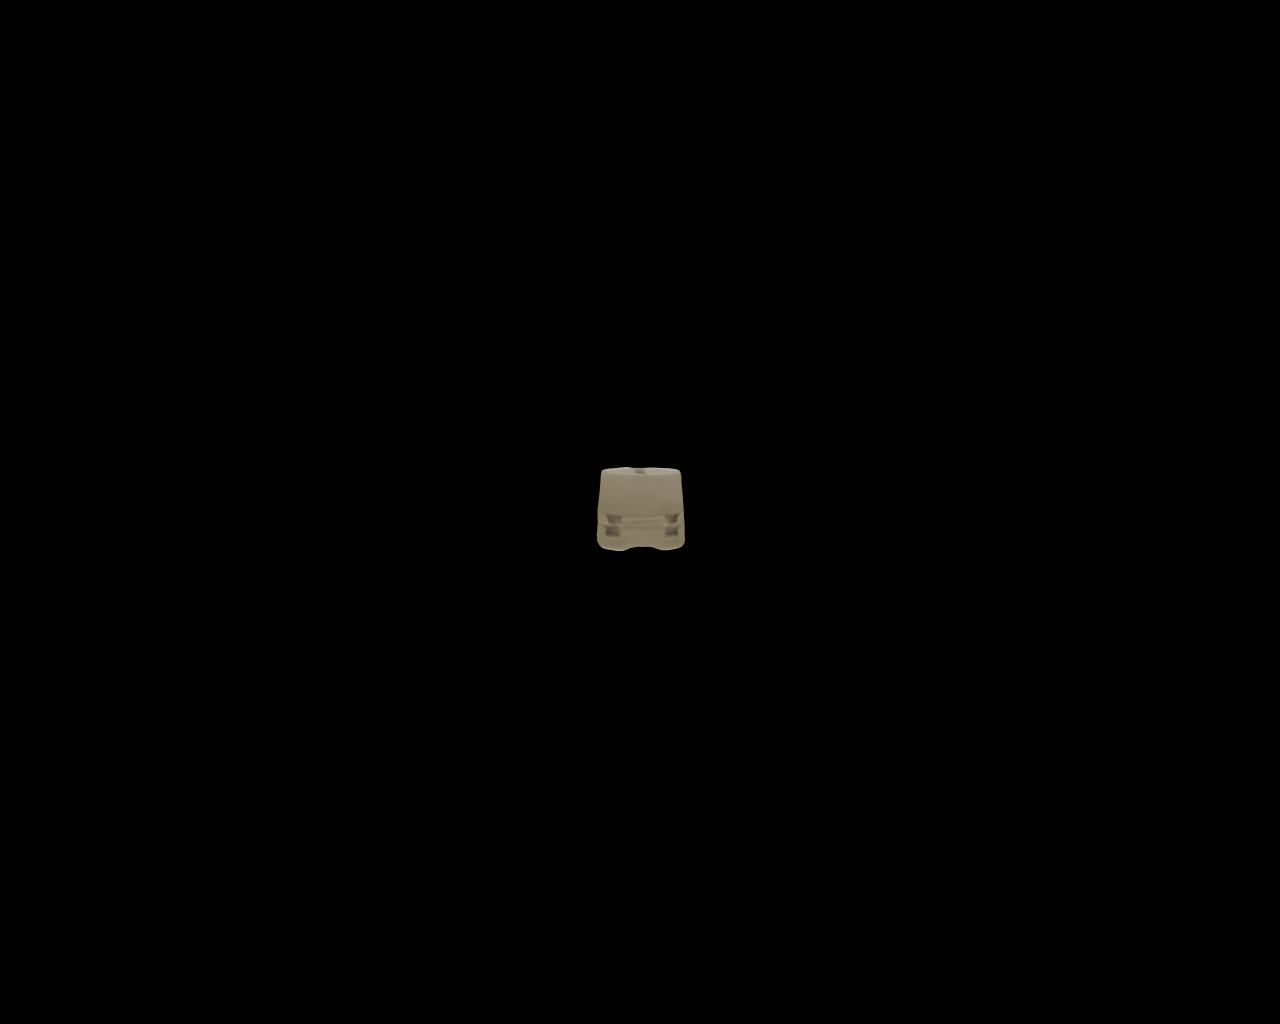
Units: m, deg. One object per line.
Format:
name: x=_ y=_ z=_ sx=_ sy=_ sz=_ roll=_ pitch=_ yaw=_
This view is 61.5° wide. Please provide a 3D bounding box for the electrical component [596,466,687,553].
electrical component: x=0.001 y=-0.003 z=0.650 sx=0.055 sy=0.047 sz=0.055 roll=0 pitch=7 yaw=0
